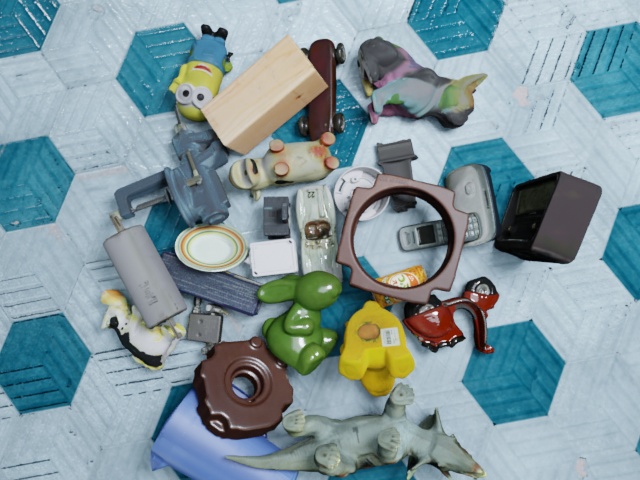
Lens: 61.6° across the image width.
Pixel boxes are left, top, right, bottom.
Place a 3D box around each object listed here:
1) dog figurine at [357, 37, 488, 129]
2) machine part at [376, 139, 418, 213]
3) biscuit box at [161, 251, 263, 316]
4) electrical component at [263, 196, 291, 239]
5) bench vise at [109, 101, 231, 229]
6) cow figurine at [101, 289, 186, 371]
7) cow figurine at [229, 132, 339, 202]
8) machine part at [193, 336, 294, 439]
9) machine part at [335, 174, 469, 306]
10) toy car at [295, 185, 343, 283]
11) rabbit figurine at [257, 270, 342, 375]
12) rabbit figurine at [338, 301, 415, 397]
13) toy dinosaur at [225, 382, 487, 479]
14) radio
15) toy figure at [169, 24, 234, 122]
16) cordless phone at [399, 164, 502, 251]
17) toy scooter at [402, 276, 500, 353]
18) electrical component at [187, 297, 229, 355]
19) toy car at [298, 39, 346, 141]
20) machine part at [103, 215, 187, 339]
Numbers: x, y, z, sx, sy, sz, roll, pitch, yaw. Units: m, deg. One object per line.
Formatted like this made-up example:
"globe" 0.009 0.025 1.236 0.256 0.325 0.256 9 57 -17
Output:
"dog figurine" 0.190 -0.293 0.996 0.219 0.108 0.191 -10 82 -3
"machine part" 0.152 -0.121 1.014 0.084 0.039 0.138 -7 83 -4
"biscuit box" -0.203 0.079 0.996 0.203 0.059 0.062 19 87 3
"electrical component" -0.078 -0.041 0.973 0.048 0.119 0.074 -1 88 1
"bench vise" -0.277 -0.107 0.988 0.241 0.129 0.223 -23 82 -4
"cow figurine" -0.343 0.164 0.993 0.167 0.068 0.098 32 93 5
"cow figurine" -0.072 -0.133 0.990 0.195 0.127 0.085 -12 79 -14
"machine part" -0.131 0.253 0.930 0.179 0.056 0.179 15 50 -19
"machine part" 0.139 -0.001 0.920 0.202 0.087 0.201 14 88 9
"toy car" -0.002 -0.003 0.998 0.074 0.056 0.201 -7 85 1
"rabbit figurine" -0.025 0.121 0.952 0.159 0.121 0.170 33 111 22
"rabbit figurine" 0.089 0.200 0.941 0.122 0.173 0.162 -15 40 -1
"toy dinosaur" 0.062 0.349 0.912 0.405 0.191 0.131 -9 47 9
"radio" 0.372 -0.032 0.905 0.073 0.229 0.131 21 91 4
"toy figure" -0.218 -0.312 1.022 0.082 0.089 0.180 8 76 18
"cordless phone" 0.232 -0.053 0.991 0.184 0.088 0.146 -11 85 18
"toy scooter" 0.247 0.152 0.969 0.184 0.075 0.135 -17 84 -4
"electrical component" -0.208 0.160 0.996 0.078 0.045 0.102 12 85 1
"toy car" 0.005 -0.282 1.024 0.089 0.053 0.202 -2 85 16
"machine part" -0.302 0.064 0.930 0.079 0.079 0.243 -28 87 -1
